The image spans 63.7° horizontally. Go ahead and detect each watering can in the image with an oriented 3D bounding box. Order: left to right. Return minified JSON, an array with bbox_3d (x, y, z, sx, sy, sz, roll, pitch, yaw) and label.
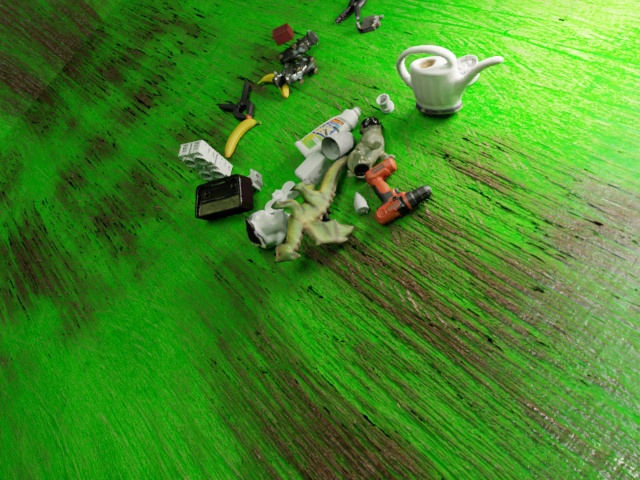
[{"bbox_3d":[0.384,-0.475,1.547,0.350,0.105,0.219,21,-31,37],"label":"watering can"}]

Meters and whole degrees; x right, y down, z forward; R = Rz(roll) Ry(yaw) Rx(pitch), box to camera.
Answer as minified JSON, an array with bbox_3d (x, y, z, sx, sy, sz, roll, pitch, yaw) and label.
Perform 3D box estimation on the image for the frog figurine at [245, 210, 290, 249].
[{"bbox_3d":[-0.161,-0.046,1.713,0.161,0.139,0.120,-31,-23,-30],"label":"frog figurine"}]

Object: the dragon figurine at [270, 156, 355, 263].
[{"bbox_3d":[0.005,-0.081,1.613,0.413,0.245,0.120,-38,-17,-13],"label":"dragon figurine"}]
